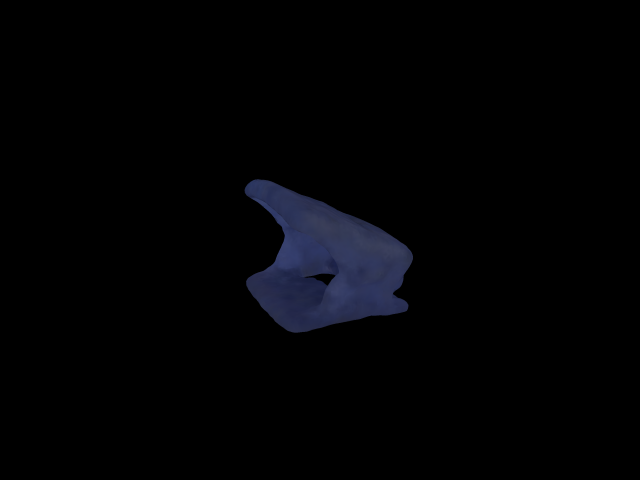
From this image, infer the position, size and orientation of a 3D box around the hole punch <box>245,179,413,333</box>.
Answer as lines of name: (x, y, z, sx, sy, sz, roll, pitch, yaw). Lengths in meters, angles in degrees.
hole punch: (0.004, 0.001, 0.400, 0.101, 0.091, 0.108, -8, 19, -24)
